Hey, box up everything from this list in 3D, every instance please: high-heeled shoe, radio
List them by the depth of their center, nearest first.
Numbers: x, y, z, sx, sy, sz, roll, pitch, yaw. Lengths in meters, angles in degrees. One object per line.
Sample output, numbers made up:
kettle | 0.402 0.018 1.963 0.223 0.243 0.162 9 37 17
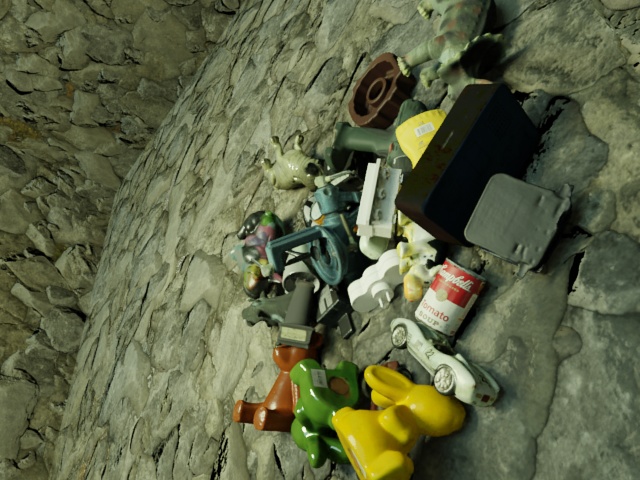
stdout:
radio | 0.228 -0.110 0.816 0.229 0.131 0.073 -57 30 -5
high-heeled shoe | 0.026 -0.020 1.167 0.145 0.086 0.249 16 51 18

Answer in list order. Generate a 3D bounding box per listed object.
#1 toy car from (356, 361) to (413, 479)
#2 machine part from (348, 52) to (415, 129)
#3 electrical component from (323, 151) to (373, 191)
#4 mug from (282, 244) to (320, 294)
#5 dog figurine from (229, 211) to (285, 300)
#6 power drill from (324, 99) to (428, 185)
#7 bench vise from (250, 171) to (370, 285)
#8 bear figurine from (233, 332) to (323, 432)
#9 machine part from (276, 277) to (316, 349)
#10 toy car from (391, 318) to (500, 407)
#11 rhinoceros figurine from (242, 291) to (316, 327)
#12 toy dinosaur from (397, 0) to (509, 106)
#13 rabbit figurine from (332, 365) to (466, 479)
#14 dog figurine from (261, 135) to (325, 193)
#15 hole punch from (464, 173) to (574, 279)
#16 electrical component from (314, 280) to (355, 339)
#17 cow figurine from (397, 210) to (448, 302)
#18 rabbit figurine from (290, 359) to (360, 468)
toy car | 0.099 0.287 0.837 0.089 0.053 0.202 -30 46 48
machine part | 0.137 -0.329 1.211 0.179 0.056 0.179 -35 43 41
electrical component | 0.063 -0.162 1.204 0.115 0.058 0.134 -28 46 43
mug | -0.043 0.067 1.192 0.107 0.081 0.109 -85 21 -45
dog figurine | -0.136 0.036 1.292 0.191 0.108 0.219 -65 23 8
power drill | 0.114 -0.173 1.065 0.208 0.086 0.232 3 65 38
bench vise | -0.007 -0.004 1.004 0.129 0.241 0.223 15 122 60
bear figurine | -0.073 0.266 1.042 0.120 0.132 0.195 -3 72 52
machine part | -0.040 0.143 1.053 0.084 0.039 0.139 1 67 20
toy car | 0.174 0.171 0.781 0.056 0.073 0.202 -61 31 9
rhinoceros figurine | -0.091 0.154 1.161 0.190 0.112 0.073 -18 56 41
toy dinosaur | 0.269 -0.397 1.009 0.192 0.131 0.405 -9 56 40
rabbit figurine | 0.115 0.259 0.755 0.173 0.121 0.163 -25 43 -8
dog figurine | -0.058 -0.157 1.361 0.191 0.121 0.172 55 151 37
hole punch | 0.283 -0.020 0.760 0.116 0.092 0.142 29 91 31
electrical component | 0.029 0.136 1.053 0.075 0.047 0.119 -46 34 29
cow figurine | 0.176 0.024 0.885 0.068 0.098 0.167 80 -171 -59
rabbit figurine | 0.009 0.312 0.929 0.170 0.121 0.159 -67 33 34
